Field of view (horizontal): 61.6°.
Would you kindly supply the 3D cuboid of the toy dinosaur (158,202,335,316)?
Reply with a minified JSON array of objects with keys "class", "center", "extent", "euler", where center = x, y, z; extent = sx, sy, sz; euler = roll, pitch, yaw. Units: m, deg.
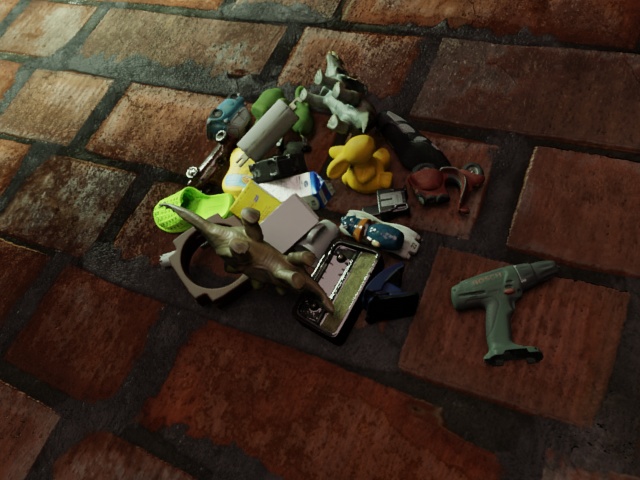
[{"class":"toy dinosaur","center":[-0.162,0.025,1.176],"extent":[0.471,0.198,0.105],"euler":[36,62,3]}]

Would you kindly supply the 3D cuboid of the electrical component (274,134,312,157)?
[{"class":"electrical component","center":[-0.077,-0.252,1.494],"extent":[0.102,0.045,0.078],"euler":[9,63,21]}]

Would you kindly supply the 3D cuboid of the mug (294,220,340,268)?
[{"class":"mug","center":[-0.003,-0.004,1.301],"extent":[0.081,0.109,0.107],"euler":[26,60,26]}]

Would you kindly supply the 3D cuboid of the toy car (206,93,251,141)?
[{"class":"toy car","center":[-0.257,-0.346,1.577],"extent":[0.103,0.109,0.161],"euler":[33,61,6]}]

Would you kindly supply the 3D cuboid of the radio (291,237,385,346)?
[{"class":"radio","center":[0.043,0.112,1.236],"extent":[0.131,0.073,0.229],"euler":[22,69,26]}]

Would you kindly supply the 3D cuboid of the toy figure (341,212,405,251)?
[{"class":"toy figure","center":[0.116,-0.017,1.235],"extent":[0.155,0.064,0.057],"euler":[19,112,29]}]

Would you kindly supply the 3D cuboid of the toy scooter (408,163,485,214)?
[{"class":"toy scooter","center":[0.305,-0.120,1.292],"extent":[0.184,0.075,0.135],"euler":[-2,62,10]}]

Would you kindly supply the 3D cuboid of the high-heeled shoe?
[{"class":"high-heeled shoe","center":[0.247,-0.258,1.408],"extent":[0.249,0.086,0.145],"euler":[34,35,7]}]

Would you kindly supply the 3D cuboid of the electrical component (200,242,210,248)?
[{"class":"electrical component","center":[-0.285,-0.019,1.437],"extent":[0.094,0.021,0.063],"euler":[-29,58,-2]}]

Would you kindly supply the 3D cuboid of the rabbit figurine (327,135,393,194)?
[{"class":"rabbit figurine","center":[0.100,-0.202,1.339],"extent":[0.163,0.173,0.122],"euler":[2,66,13]}]

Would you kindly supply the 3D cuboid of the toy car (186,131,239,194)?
[{"class":"toy car","center":[-0.296,-0.214,1.510],"extent":[0.053,0.089,0.202],"euler":[23,69,31]}]

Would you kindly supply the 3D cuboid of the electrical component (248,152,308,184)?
[{"class":"electrical component","center":[-0.102,-0.190,1.416],"extent":[0.115,0.134,0.058],"euler":[-4,101,44]}]

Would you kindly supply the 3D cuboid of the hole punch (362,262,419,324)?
[{"class":"hole punch","center":[0.146,0.116,1.174],"extent":[0.116,0.142,0.092],"euler":[-10,60,-5]}]

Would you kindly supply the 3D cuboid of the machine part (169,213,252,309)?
[{"class":"machine part","center":[-0.250,0.052,1.327],"extent":[0.201,0.087,0.201],"euler":[-34,70,-14]}]

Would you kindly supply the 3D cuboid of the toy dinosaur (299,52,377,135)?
[{"class":"toy dinosaur","center":[0.080,-0.344,1.398],"extent":[0.131,0.192,0.405],"euler":[-60,41,31]}]

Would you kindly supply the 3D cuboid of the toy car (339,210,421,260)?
[{"class":"toy car","center":[0.143,-0.013,1.287],"extent":[0.202,0.056,0.073],"euler":[22,69,26]}]

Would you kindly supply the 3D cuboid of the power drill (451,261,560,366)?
[{"class":"power drill","center":[0.398,0.148,1.109],"extent":[0.232,0.086,0.207],"euler":[-10,63,12]}]

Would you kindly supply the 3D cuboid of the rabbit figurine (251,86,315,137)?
[{"class":"rabbit figurine","center":[-0.085,-0.354,1.531],"extent":[0.170,0.121,0.159],"euler":[28,62,13]}]

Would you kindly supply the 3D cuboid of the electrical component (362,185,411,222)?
[{"class":"electrical component","center":[0.162,-0.088,1.330],"extent":[0.119,0.047,0.075],"euler":[-6,59,11]}]

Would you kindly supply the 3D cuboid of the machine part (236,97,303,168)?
[{"class":"machine part","center":[-0.138,-0.289,1.430],"extent":[0.243,0.079,0.079],"euler":[-47,59,5]}]
